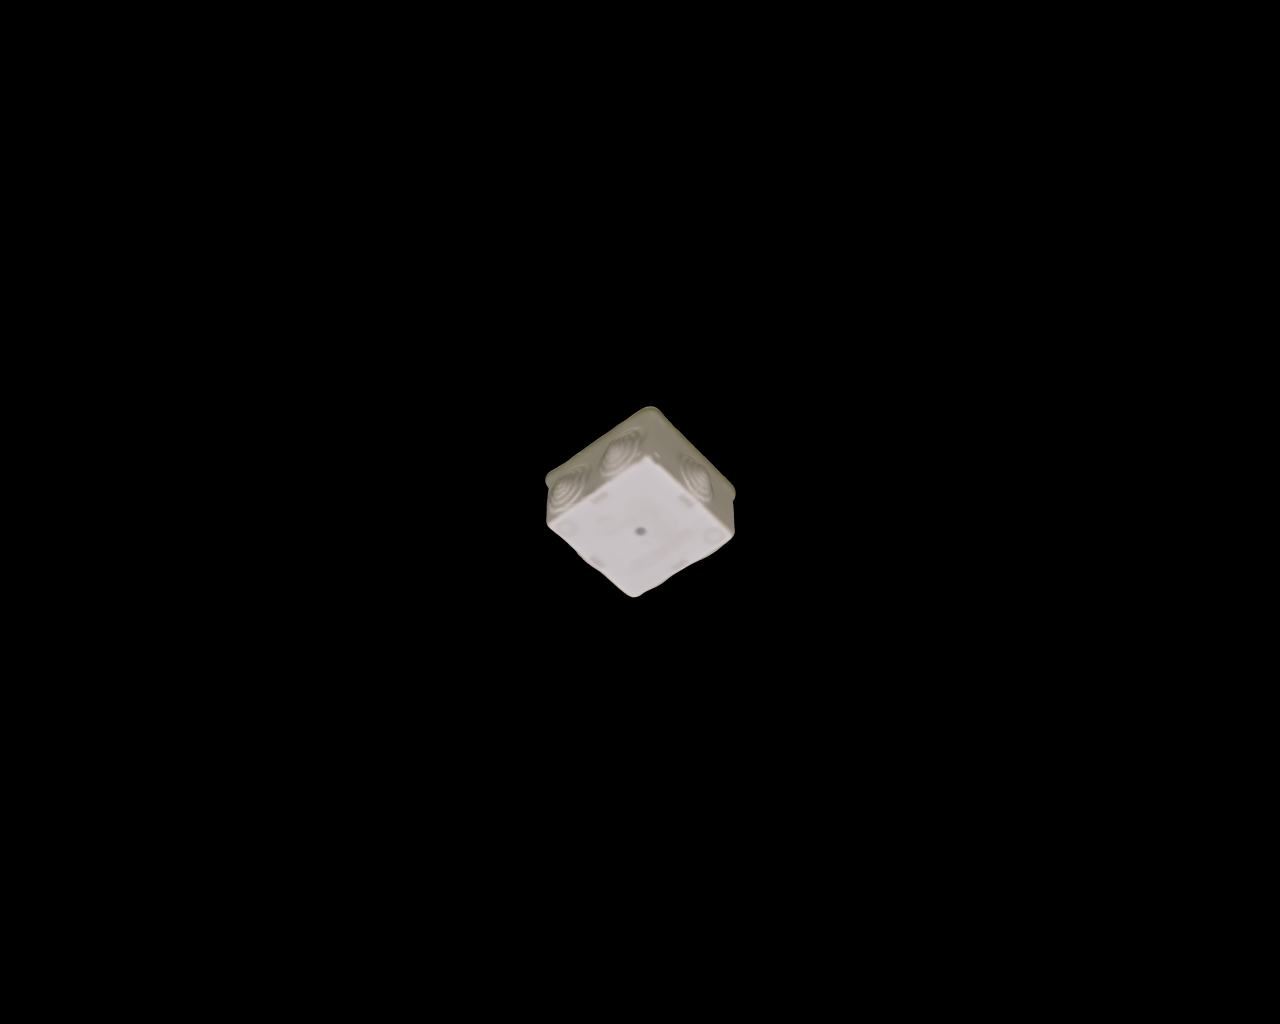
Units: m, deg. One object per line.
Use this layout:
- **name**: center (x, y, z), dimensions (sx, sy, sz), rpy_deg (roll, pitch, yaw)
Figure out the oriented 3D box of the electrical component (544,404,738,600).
- **electrical component**: center (0.001, -0.003, 0.650), dimensions (0.099, 0.048, 0.099), rpy_deg (-33, -58, 24)
